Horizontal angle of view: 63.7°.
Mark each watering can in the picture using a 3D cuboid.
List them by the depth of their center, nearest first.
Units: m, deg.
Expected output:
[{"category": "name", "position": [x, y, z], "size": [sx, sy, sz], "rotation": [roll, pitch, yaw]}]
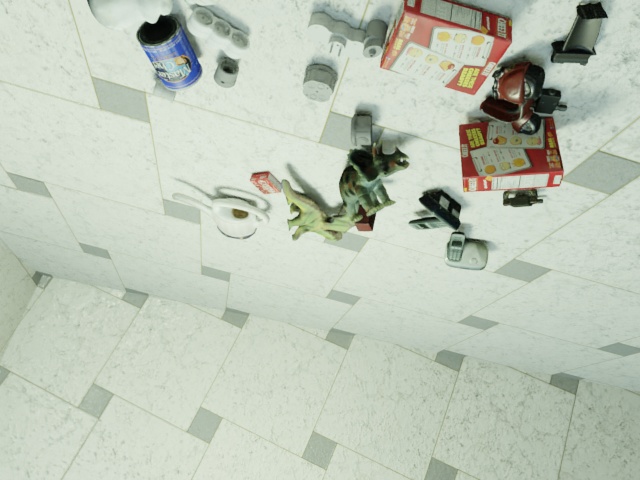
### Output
[{"category": "watering can", "position": [-0.353, -0.095, 1.881], "size": [0.348, 0.106, 0.220], "rotation": [12, 155, 1]}]

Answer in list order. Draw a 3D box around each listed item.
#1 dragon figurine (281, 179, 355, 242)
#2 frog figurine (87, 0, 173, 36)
[{"category": "dragon figurine", "position": [0.005, -0.088, 1.743], "size": [0.243, 0.124, 0.403], "rotation": [2, 157, 5]}, {"category": "frog figurine", "position": [-0.393, -0.490, 1.074], "size": [0.159, 0.125, 0.134], "rotation": [24, 135, 3]}]
